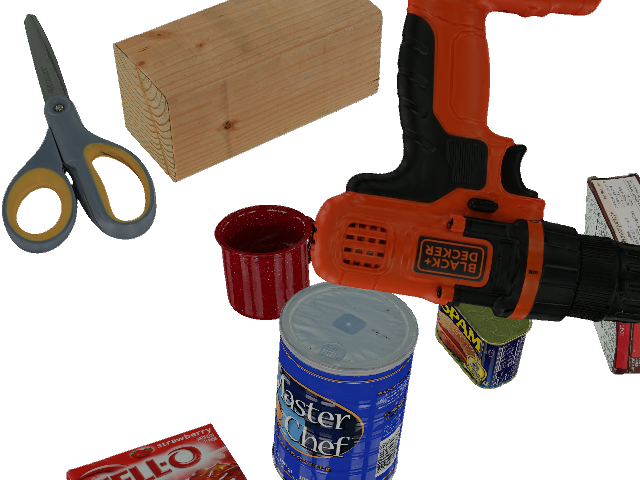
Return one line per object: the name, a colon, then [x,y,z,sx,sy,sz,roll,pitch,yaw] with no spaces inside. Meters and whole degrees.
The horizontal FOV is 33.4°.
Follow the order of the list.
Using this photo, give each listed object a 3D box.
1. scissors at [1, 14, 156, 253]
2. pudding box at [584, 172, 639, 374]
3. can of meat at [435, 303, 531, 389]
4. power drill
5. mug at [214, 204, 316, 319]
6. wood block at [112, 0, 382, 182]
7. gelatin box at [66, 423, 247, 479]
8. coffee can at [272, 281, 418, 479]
scissors: [-0.172,-0.064,0.650,0.096,0.202,0.016,-31,-32,-19]
pudding box: [0.198,0.019,0.692,0.039,0.090,0.113,-2,28,2]
can of meat: [0.159,0.087,1.063,0.057,0.084,0.102,-23,52,-19]
power drill: [0.097,-0.055,0.531,0.184,0.188,0.057,8,2,-4]
mug: [-0.045,0.018,1.043,0.093,0.081,0.117,23,41,35]
wood block: [-0.057,-0.143,0.898,0.205,0.091,0.090,-27,52,-24]
gelatin box: [-0.087,0.142,0.585,0.089,0.030,0.073,-15,27,-20]
coffee can: [0.016,0.116,0.823,0.103,0.140,0.103,3,35,-2]
